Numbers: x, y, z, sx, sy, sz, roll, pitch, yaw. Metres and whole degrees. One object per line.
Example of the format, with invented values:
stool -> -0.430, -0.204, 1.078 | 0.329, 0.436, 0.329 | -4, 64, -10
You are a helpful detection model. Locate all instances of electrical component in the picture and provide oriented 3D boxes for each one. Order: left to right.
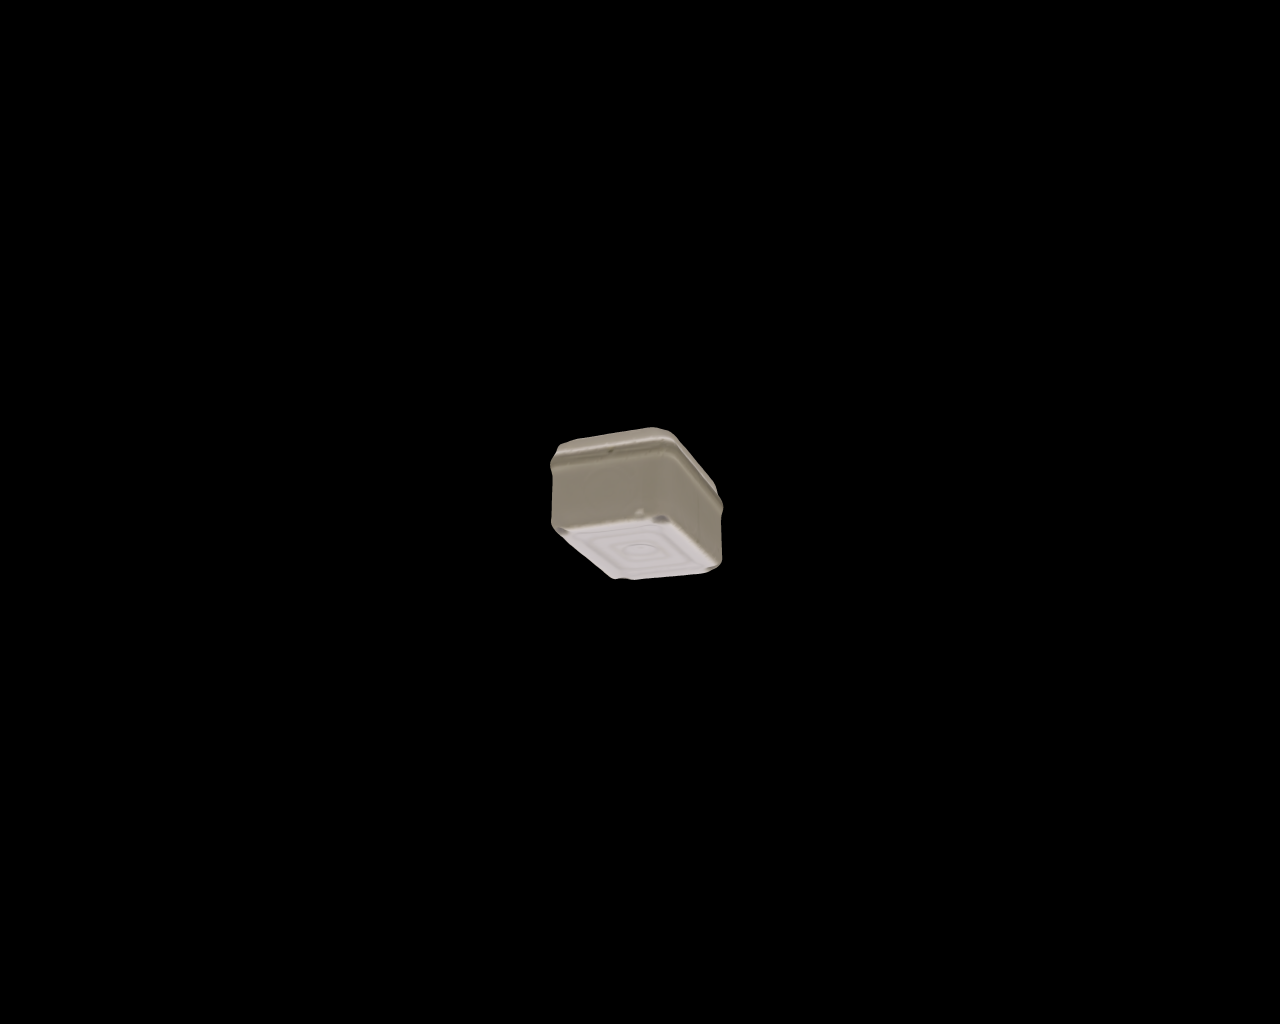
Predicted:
electrical component -> 0.001, -0.003, 0.650 | 0.078, 0.057, 0.113 | -7, -21, 18
